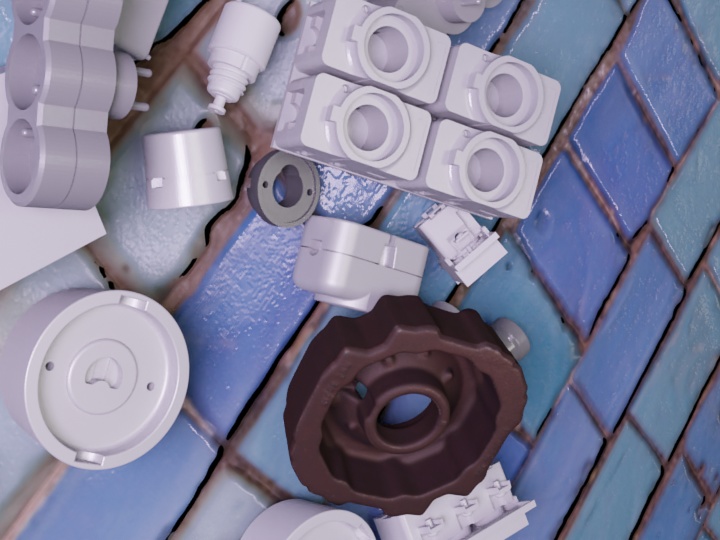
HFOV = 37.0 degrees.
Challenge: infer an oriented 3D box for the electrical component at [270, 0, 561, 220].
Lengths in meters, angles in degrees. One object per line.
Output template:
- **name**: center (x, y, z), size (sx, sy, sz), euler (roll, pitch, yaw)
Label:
- **electrical component**: center (0.045, -0.110, 0.757), size (0.186, 0.060, 0.105), euler (16, 87, -26)

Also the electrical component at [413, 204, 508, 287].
- **electrical component**: center (0.077, -0.024, 0.852), size (0.042, 0.081, 0.063), euler (-42, 95, -3)

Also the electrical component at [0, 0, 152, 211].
- **electrical component**: center (-0.144, -0.101, 0.575), size (0.074, 0.052, 0.138), euler (1, 96, -42)

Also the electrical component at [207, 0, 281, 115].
- **electrical component**: center (-0.082, -0.141, 0.715), size (0.040, 0.040, 0.078), euler (27, 79, -41)

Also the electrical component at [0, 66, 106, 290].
- **electrical component**: center (-0.246, -0.028, 0.574), size (0.186, 0.060, 0.105), euler (-33, 117, -33)

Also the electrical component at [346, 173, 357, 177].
- **electrical component**: center (0.015, -0.096, 0.804), size (0.045, 0.045, 0.055), euler (8, 91, -42)

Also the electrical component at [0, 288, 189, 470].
- **electrical component**: center (-0.167, 0.062, 0.658), size (0.108, 0.060, 0.108), euler (-8, 102, -40)

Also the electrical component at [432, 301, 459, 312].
- **electrical component**: center (0.056, 0.062, 0.869), size (0.065, 0.044, 0.044), euler (-44, 123, -22)

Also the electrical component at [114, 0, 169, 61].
- **electrical component**: center (-0.153, -0.166, 0.634), size (0.061, 0.062, 0.096), euler (26, 80, -41)

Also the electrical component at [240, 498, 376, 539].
- **electrical component**: center (-0.045, 0.221, 0.790), size (0.108, 0.060, 0.108), euler (-8, 102, -41)

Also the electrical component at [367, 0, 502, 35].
- **electrical component**: center (0.070, -0.205, 0.817), size (0.138, 0.074, 0.052), euler (-41, 121, -29)

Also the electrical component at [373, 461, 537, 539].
- **electrical component**: center (0.074, 0.207, 0.890), size (0.121, 0.079, 0.063), euler (-19, 87, -38)

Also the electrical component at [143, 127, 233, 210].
- **electrical component**: center (-0.112, -0.066, 0.692), size (0.055, 0.055, 0.047), euler (-14, 102, -39)

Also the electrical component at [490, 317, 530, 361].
- **electrical component**: center (0.117, 0.069, 0.925), size (0.046, 0.040, 0.040), euler (-38, 120, -24)

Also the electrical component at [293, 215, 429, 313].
- **electrical component**: center (0.000, 0.000, 0.800), size (0.095, 0.054, 0.059), euler (16, 86, -42)
